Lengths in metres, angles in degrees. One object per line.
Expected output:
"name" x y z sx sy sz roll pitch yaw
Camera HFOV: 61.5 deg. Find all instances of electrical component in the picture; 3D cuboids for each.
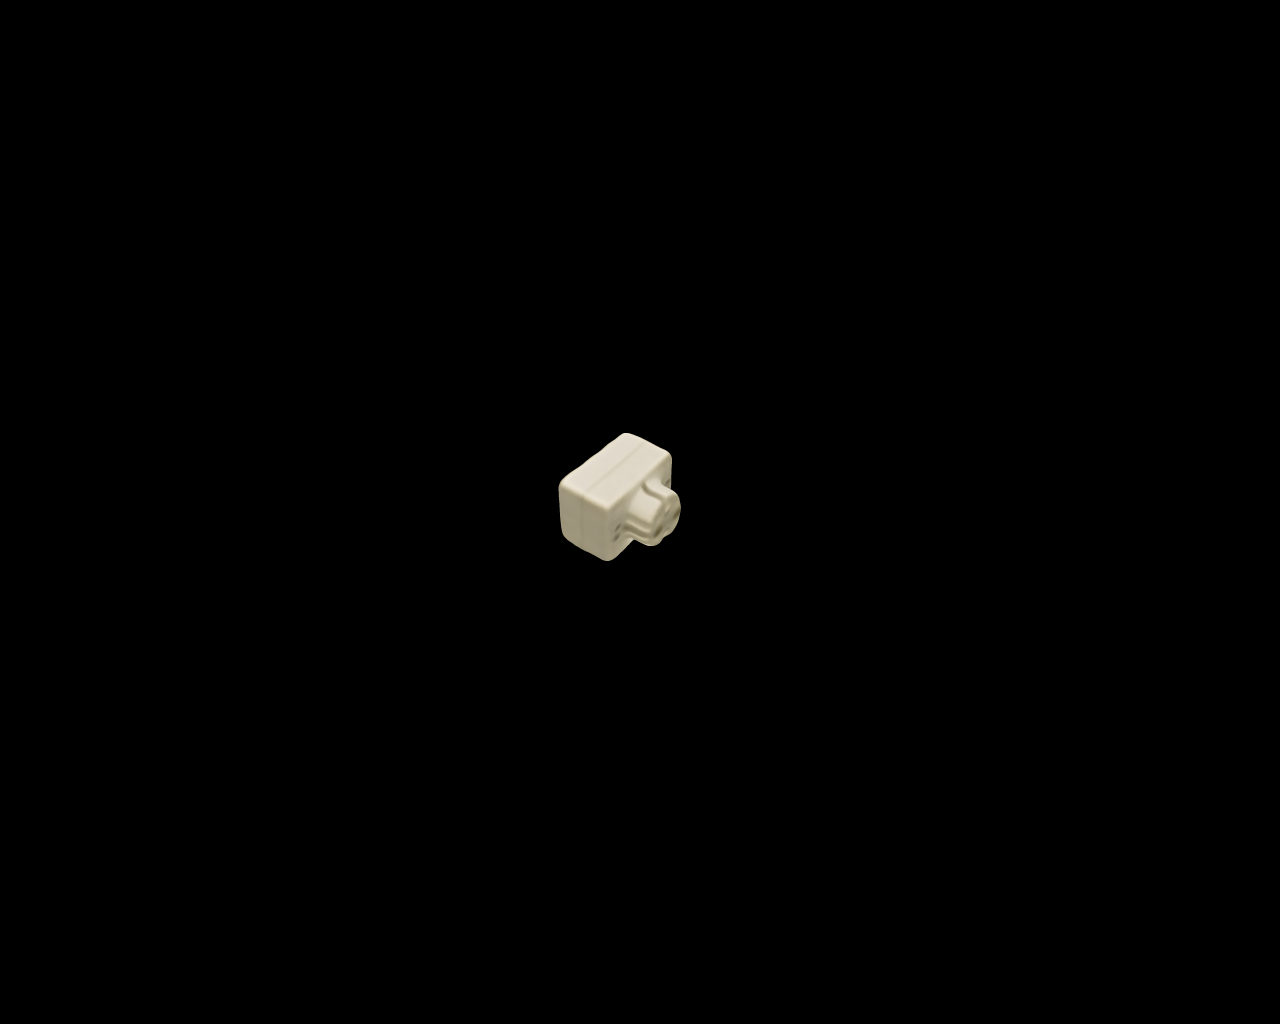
"electrical component" 0.001 -0.003 0.650 0.077 0.047 0.066 27 50 26
